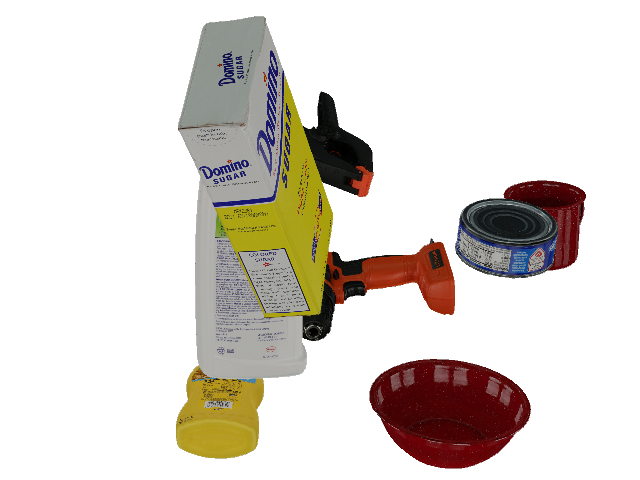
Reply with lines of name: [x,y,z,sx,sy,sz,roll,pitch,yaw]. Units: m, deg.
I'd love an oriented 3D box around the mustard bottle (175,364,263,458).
mustard bottle: [-0.119,0.190,1.318,0.096,0.058,0.191,0,25,1]

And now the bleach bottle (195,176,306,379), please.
bleach bottle: [-0.057,-0.005,0.923,0.102,0.251,0.068,-1,21,-13]

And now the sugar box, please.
sugar box: [-0.034,-0.040,0.663,0.048,0.093,0.176,-3,-40,12]

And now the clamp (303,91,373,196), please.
clamp: [-0.010,-0.101,1.101,0.120,0.039,0.172,-13,40,-22]

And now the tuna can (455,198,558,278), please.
tuna can: [0.161,-0.003,0.922,0.086,0.034,0.086,2,29,-1]

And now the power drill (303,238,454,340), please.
power drill: [0.058,0.055,1.235,0.187,0.057,0.184,-2,28,0]

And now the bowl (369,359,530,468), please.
bowl: [0.129,0.182,1.082,0.162,0.055,0.162,1,23,-1]

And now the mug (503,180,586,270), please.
mug: [0.269,-0.020,1.254,0.117,0.081,0.093,-23,30,-38]
